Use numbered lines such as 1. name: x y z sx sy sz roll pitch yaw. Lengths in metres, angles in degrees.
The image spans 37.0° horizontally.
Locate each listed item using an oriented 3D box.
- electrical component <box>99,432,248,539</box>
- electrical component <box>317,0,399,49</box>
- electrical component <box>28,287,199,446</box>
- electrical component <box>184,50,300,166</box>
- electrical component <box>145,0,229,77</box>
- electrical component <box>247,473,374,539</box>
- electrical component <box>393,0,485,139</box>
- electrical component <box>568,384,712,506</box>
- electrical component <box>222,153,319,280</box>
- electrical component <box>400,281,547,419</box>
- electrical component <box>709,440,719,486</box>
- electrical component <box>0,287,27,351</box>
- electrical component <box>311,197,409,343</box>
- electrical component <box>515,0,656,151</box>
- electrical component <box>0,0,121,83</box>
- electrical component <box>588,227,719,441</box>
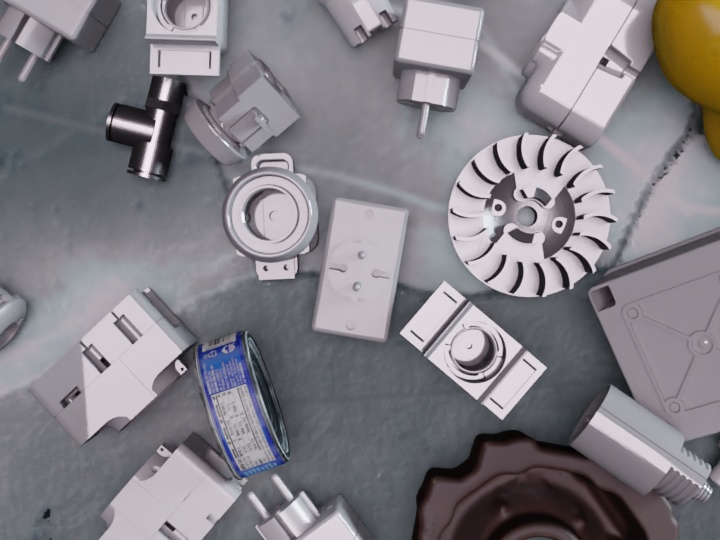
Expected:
1. electrical component: -0.122 0.150 0.669 0.056 0.050 0.089 41 91 0
2. electrical component: -0.002 -0.166 0.667 0.040 0.040 0.046 -32 97 1
3. electrical component: -0.148 0.062 0.667 0.089 0.050 0.055 -43 90 1
4. electrical component: -0.074 -0.097 0.661 0.055 0.066 0.048 -39 125 9
5. electrical component: -0.103 -0.157 0.655 0.042 0.064 0.081 3 92 0
6. electrical component: -0.039 0.163 0.670 0.066 0.047 0.076 -37 91 1
7. electrical component: 0.043 -0.118 0.653 0.047 0.065 0.076 10 91 0
8. electrical component: 0.166 0.107 0.621 0.081 0.043 0.043 35 91 7
9. electrical component: -0.054 -0.033 0.661 0.058 0.057 0.078 -2 91 1
10. electrical component: 0.068 0.047 0.658 0.081 0.064 0.042 41 92 0
11. electrical component: 0.243 0.110 0.667 0.043 0.043 0.062 41 93 0
12. electrical component: -0.244 0.023 0.671 0.062 0.048 0.048 37 91 6
13. electrical component: 0.000 0.000 0.651 0.047 0.075 0.083 10 91 0
14. electrical component: 0.139 -0.129 0.658 0.059 0.053 0.095 31 92 0
15. electrical component: -0.199 -0.154 0.665 0.066 0.047 0.076 30 92 0
16. electrical component: 0.209 0.036 0.637 0.109 0.056 0.108 -24 91 32
